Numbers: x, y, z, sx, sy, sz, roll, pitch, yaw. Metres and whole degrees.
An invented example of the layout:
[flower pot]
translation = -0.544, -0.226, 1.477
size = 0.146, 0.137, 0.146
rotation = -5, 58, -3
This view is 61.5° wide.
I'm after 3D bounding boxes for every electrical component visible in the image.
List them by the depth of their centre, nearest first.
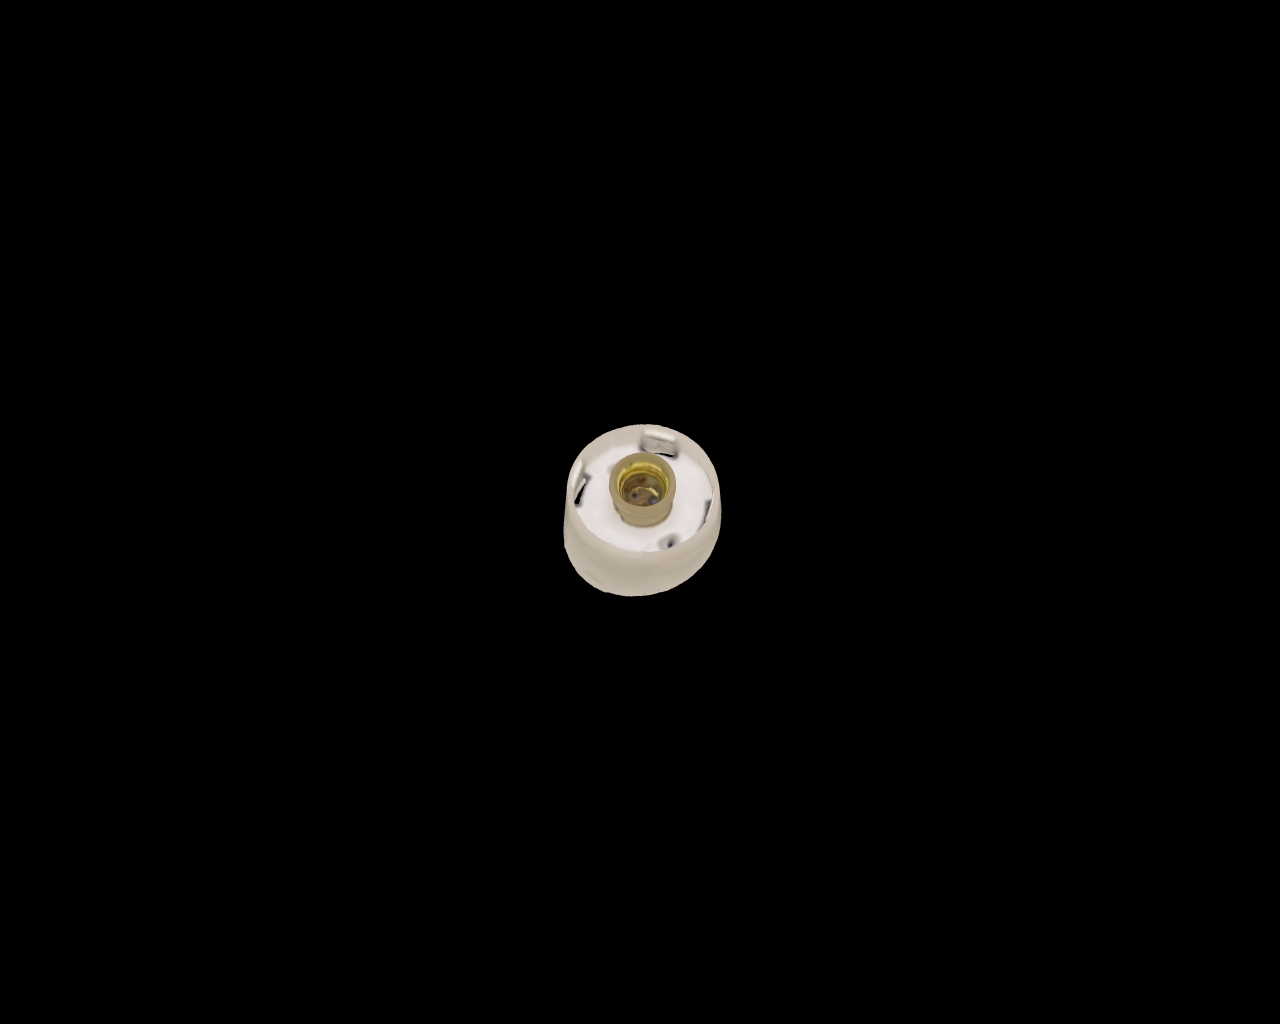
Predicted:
[electrical component]
translation = 0.001, -0.003, 0.650
size = 0.099, 0.099, 0.064
rotation = 0, -30, 0
